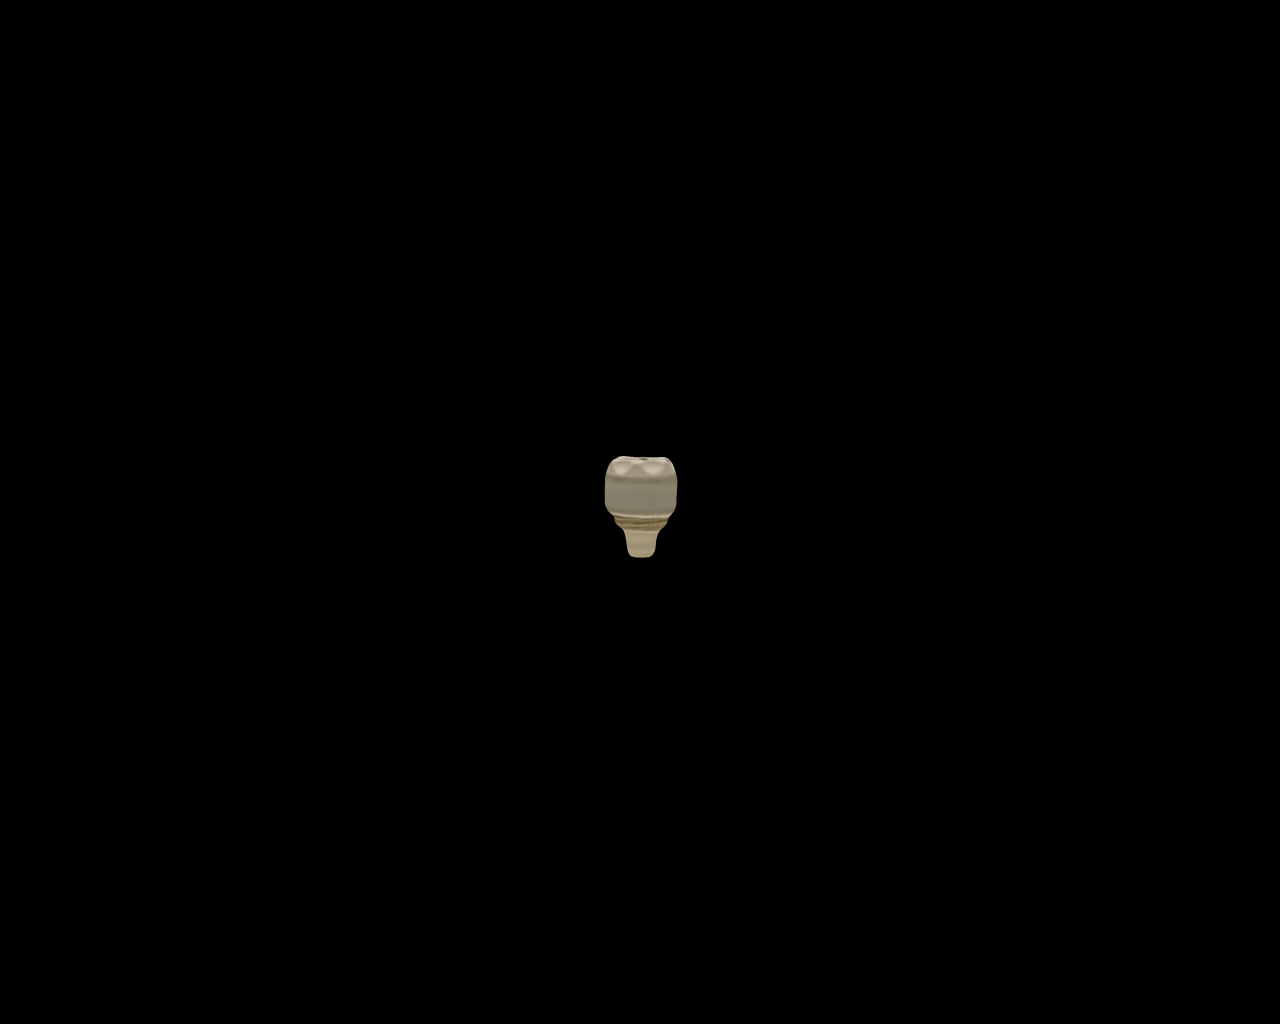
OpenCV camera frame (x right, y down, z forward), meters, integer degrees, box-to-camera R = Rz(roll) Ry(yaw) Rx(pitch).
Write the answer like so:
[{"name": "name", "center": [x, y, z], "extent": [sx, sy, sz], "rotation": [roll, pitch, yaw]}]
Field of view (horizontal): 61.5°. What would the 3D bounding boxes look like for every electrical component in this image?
[{"name": "electrical component", "center": [0.001, -0.003, 0.650], "extent": [0.043, 0.062, 0.043], "rotation": [0, 8, 0]}]
